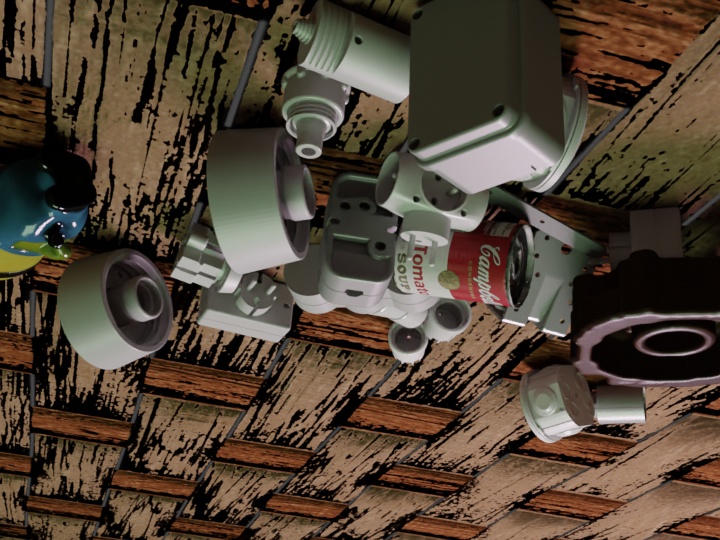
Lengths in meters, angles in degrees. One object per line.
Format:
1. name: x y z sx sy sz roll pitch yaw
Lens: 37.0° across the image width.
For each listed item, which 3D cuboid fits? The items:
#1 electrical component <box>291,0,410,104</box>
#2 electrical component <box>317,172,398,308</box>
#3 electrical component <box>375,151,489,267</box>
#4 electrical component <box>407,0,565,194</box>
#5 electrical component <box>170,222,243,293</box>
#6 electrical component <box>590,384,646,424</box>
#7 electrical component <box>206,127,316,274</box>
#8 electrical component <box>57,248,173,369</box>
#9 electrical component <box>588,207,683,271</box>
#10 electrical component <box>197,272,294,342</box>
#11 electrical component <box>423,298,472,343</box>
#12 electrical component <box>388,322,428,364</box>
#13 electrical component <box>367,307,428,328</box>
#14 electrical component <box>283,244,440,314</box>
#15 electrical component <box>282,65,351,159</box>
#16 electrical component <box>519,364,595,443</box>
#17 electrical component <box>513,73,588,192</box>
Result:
1. electrical component: -0.005 -0.140 0.680 0.081 0.043 0.043 18 150 -23
2. electrical component: -0.002 -0.021 0.853 0.054 0.095 0.059 8 153 -6
3. electrical component: 0.052 -0.043 0.820 0.077 0.079 0.044 15 165 -20
4. electrical component: 0.074 -0.113 0.644 0.078 0.113 0.057 -18 148 37
5. electrical component: -0.132 -0.008 0.957 0.055 0.048 0.066 22 149 -15
6. electrical component: 0.275 0.149 1.196 0.081 0.043 0.043 -4 152 18
7. electrical component: -0.066 -0.054 0.794 0.060 0.108 0.108 -7 151 10
8. electrical component: -0.217 0.032 0.986 0.060 0.108 0.108 -18 146 26
9. electrical component: 0.226 -0.013 0.884 0.077 0.047 0.065 -4 152 17
10. electrical component: -0.102 0.026 1.015 0.083 0.047 0.075 15 151 -18
11. electrical component: 0.083 0.048 1.037 0.040 0.040 0.046 9 158 -7
12. electrical component: 0.049 0.073 1.093 0.040 0.040 0.046 3 159 4
13. electrical component: 0.034 0.030 1.008 0.044 0.044 0.065 -16 151 35
14. electrical component: 0.000 0.000 0.941 0.138 0.052 0.073 -1 152 11
15. electrical component: -0.032 -0.106 0.730 0.048 0.062 0.048 4 153 2
16. electrical component: 0.211 0.141 1.153 0.051 0.080 0.080 -24 141 35
17. electrical component: 0.112 -0.096 0.709 0.051 0.080 0.080 17 151 -12
